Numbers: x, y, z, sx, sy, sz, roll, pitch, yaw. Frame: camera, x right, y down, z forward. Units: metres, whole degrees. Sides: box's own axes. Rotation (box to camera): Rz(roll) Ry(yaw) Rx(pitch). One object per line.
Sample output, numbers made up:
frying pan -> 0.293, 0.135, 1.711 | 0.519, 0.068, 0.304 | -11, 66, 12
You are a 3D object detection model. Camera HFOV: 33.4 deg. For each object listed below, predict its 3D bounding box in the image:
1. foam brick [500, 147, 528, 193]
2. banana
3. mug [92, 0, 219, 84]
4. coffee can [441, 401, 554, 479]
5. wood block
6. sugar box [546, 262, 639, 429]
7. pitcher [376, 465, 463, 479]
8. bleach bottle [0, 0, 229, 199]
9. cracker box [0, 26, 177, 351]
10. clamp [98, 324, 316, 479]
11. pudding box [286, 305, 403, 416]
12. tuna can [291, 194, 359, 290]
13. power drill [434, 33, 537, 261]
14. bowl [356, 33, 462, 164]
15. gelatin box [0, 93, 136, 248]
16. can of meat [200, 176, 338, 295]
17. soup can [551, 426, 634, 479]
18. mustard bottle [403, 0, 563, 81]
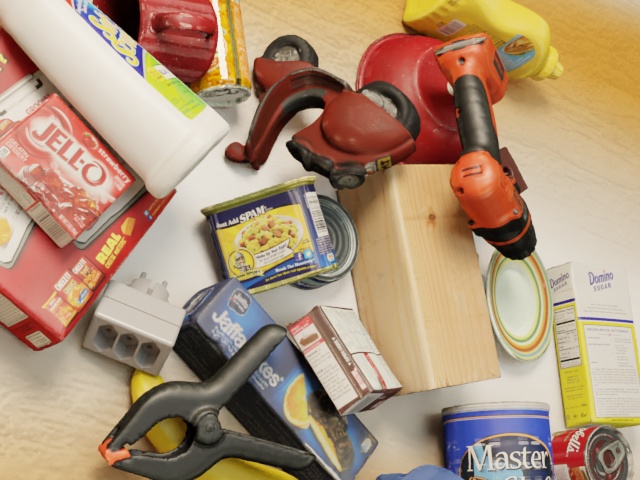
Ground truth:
foam brick -> 0.167, -0.055, 1.114 | 0.078, 0.051, 0.053 | -32, 95, -37
banana -> -0.091, 0.168, 0.876 | 0.197, 0.037, 0.069 | 47, 57, -15
mug -> -0.133, -0.177, 0.901 | 0.081, 0.117, 0.093 | 1, 89, -40
coffee can -> 0.169, 0.227, 1.002 | 0.102, 0.103, 0.140 | 8, 73, -34
wood block -> 0.093, 0.039, 1.011 | 0.090, 0.090, 0.206 | -3, 79, -35
sugar box -> 0.302, 0.116, 1.166 | 0.093, 0.048, 0.176 | 7, 69, -34
pitcher -> 0.040, 0.301, 0.868 | 0.242, 0.149, 0.145 | -24, 96, -34
bleach bottle -> -0.183, -0.146, 0.809 | 0.251, 0.068, 0.102 | 44, 16, -6
cracker box -> -0.240, -0.045, 0.812 | 0.213, 0.072, 0.164 | 43, 56, -17
clamp -> -0.083, 0.151, 0.835 | 0.171, 0.039, 0.120 | -24, 92, -18
pudding box -> 0.023, 0.103, 0.927 | 0.090, 0.039, 0.113 | 57, 10, 15
tuna can -> -0.006, 0.001, 0.987 | 0.086, 0.034, 0.086 | 11, 71, -33
power drill -> 0.161, -0.086, 1.016 | 0.184, 0.057, 0.187 | 45, 35, -59
bowl -> 0.117, -0.148, 1.105 | 0.161, 0.055, 0.162 | 11, 71, -33
gelatin box -> -0.191, -0.051, 0.781 | 0.089, 0.030, 0.073 | 49, 53, -14
can of meat -> -0.042, -0.001, 0.922 | 0.057, 0.102, 0.084 | -13, 86, -75
soup can -> 0.250, 0.223, 1.060 | 0.068, 0.102, 0.068 | 11, 71, -33
mustard bottle -> 0.190, -0.222, 1.151 | 0.191, 0.096, 0.058 | 25, 63, -27
